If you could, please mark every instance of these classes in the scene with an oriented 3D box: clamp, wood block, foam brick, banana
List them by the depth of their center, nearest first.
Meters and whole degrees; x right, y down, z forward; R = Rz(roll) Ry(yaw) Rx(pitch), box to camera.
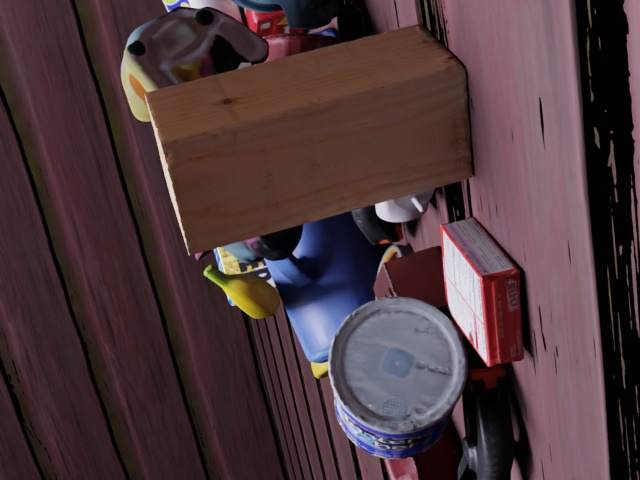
[{"bbox_3d":[-0.008,-0.073,0.747,0.091,0.206,0.090,-117,14,-55],"label":"wood block"},{"bbox_3d":[0.131,0.167,0.854,0.120,0.039,0.171,-122,26,-65],"label":"clamp"},{"bbox_3d":[0.081,0.046,0.910,0.078,0.051,0.053,100,152,-71],"label":"foam brick"},{"bbox_3d":[0.038,-0.086,0.918,0.210,0.036,0.164,69,-156,-43],"label":"clamp"},{"bbox_3d":[-0.069,0.051,1.076,0.069,0.037,0.198,44,177,6],"label":"banana"}]

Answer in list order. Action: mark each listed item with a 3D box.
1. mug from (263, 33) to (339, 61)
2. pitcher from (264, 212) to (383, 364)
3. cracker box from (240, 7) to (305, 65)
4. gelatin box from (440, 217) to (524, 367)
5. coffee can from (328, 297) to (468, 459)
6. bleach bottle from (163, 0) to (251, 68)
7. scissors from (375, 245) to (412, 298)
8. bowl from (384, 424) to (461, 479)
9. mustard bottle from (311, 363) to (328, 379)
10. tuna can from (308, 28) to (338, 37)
[{"bbox_3d":[-0.022,-0.138,0.976,0.117,0.093,0.081,2,88,43],"label":"mug"},{"bbox_3d":[-0.007,0.001,1.114,0.145,0.149,0.243,136,116,-68],"label":"pitcher"},{"bbox_3d":[-0.074,-0.320,1.171,0.164,0.072,0.214,133,120,-82],"label":"cracker box"},{"bbox_3d":[0.115,0.036,0.754,0.089,0.030,0.073,-119,18,-61],"label":"gelatin box"},{"bbox_3d":[0.060,0.113,0.847,0.140,0.102,0.103,82,170,-70],"label":"coffee can"},{"bbox_3d":[-0.118,-0.233,1.151,0.103,0.068,0.251,28,147,48],"label":"bleach bottle"},{"bbox_3d":[0.067,0.104,1.015,0.096,0.016,0.202,42,128,54],"label":"scissors"},{"bbox_3d":[0.101,0.211,1.064,0.162,0.055,0.162,164,90,-81],"label":"bowl"},{"bbox_3d":[-0.008,0.100,1.540,0.096,0.058,0.191,106,147,-73],"label":"mustard bottle"},{"bbox_3d":[0.006,-0.167,1.062,0.086,0.033,0.086,164,90,-81],"label":"tuna can"}]
